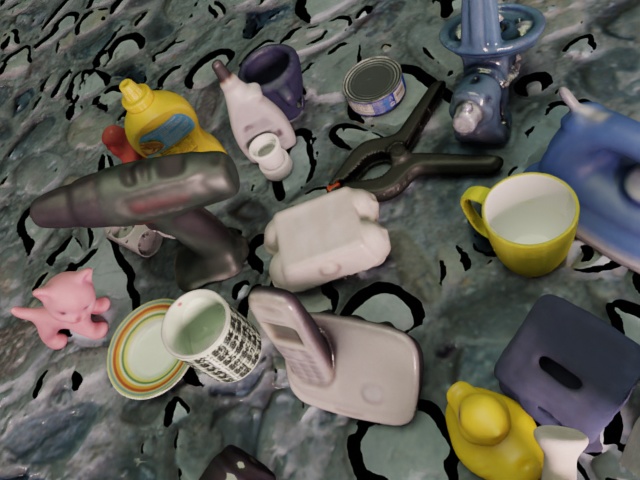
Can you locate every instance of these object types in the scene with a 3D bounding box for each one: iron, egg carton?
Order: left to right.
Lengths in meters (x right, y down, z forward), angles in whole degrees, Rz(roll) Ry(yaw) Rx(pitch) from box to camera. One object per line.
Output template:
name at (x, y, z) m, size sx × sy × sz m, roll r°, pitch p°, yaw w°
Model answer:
egg carton at (0.006, 0.002, 0.682) m, size 0.150 × 0.070 × 0.107 m, roll -21°, pitch 55°, yaw 10°
iron at (0.320, -0.048, 0.538) m, size 0.119 × 0.142 × 0.257 m, roll -43°, pitch 54°, yaw -6°

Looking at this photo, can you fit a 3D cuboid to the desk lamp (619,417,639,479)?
desk lamp at (0.301, 0.118, 0.402) m, size 0.117 × 0.214 × 0.203 m, roll 24°, pitch 72°, yaw 32°

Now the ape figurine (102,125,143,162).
ape figurine at (-0.299, -0.142, 0.881) m, size 0.076 × 0.092 × 0.077 m, roll -26°, pitch 54°, yaw 6°

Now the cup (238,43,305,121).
cup at (-0.053, -0.209, 0.817) m, size 0.091 × 0.095 × 0.117 m, roll -35°, pitch 54°, yaw 0°

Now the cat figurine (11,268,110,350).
cat figurine at (-0.336, 0.084, 0.745) m, size 0.127 × 0.118 × 0.067 m, roll -17°, pitch 56°, yaw 13°

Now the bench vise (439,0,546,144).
bench vise at (0.196, -0.228, 0.648) m, size 0.121 × 0.220 × 0.207 m, roll -8°, pitch 58°, yaw 18°

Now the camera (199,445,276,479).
camera at (-0.095, 0.276, 0.541) m, size 0.142 × 0.101 × 0.137 m, roll 25°, pitch 73°, yaw 32°

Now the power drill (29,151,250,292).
power drill at (-0.187, -0.020, 0.689) m, size 0.229 × 0.209 × 0.075 m, roll -20°, pitch 55°, yaw 10°

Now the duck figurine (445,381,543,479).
duck figurine at (0.153, 0.169, 0.512) m, size 0.077 × 0.086 × 0.104 m, roll -40°, pitch 54°, yaw -4°

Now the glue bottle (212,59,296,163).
glue bottle at (-0.097, -0.176, 0.767) m, size 0.078 × 0.174 × 0.037 m, roll -25°, pitch 55°, yaw 7°

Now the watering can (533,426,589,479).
watering can at (0.166, 0.225, 0.406) m, size 0.100 × 0.195 × 0.172 m, roll -18°, pitch 56°, yaw 12°

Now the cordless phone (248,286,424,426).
cordless phone at (0.016, 0.104, 0.545) m, size 0.147 × 0.185 × 0.094 m, roll 4°, pitch 63°, yaw 25°

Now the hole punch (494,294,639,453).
hole punch at (0.221, 0.119, 0.510) m, size 0.108 × 0.091 × 0.101 m, roll 36°, pitch 79°, yaw 35°
